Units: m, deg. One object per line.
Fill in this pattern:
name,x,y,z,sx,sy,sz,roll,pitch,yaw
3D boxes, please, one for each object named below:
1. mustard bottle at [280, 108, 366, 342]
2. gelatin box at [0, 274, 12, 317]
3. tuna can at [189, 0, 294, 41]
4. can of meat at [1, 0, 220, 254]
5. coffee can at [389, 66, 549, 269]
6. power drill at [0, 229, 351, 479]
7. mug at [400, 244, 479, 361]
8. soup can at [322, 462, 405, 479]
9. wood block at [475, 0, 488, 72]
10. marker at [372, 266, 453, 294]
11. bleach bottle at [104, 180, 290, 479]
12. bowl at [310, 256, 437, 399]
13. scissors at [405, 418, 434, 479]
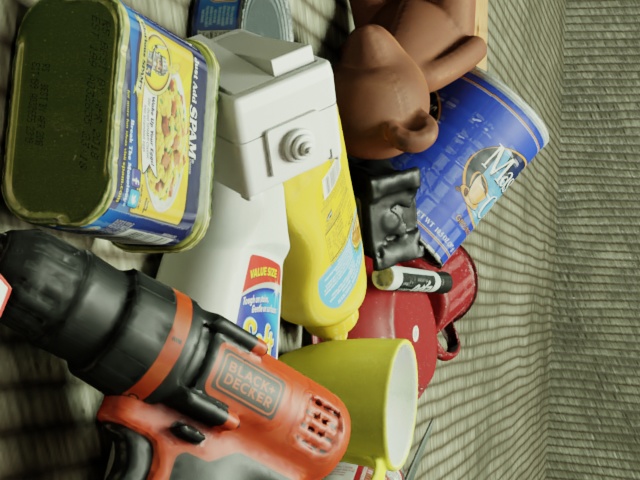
mustard bottle,-0.005,0.001,0.719,0.096,0.058,0.191,-65,151,-43
gelatin box,-0.143,0.031,0.345,0.073,0.030,0.089,65,32,-52
tuna can,-0.044,-0.115,0.625,0.086,0.034,0.086,2,90,-72
can of meat,-0.088,-0.049,0.461,0.083,0.057,0.102,18,75,-69
coffee can,0.105,-0.061,0.884,0.140,0.103,0.102,-50,155,-4
power drill,-0.083,0.108,0.422,0.184,0.057,0.187,33,65,-27
mug,0.094,0.056,0.971,0.117,0.093,0.081,66,26,-2
soup can,0.020,0.210,0.809,0.102,0.069,0.068,-61,148,-54
wood block,0.104,-0.142,0.990,0.090,0.090,0.206,-19,111,-70
marker,0.075,0.031,0.827,0.120,0.020,0.020,9,84,-61
bleach bottle,-0.058,0.051,0.560,0.102,0.068,0.251,47,45,-60
bowl,0.052,0.076,0.856,0.162,0.055,0.162,30,55,-57
scissors,0.063,0.247,0.886,0.201,0.016,0.096,-48,133,-47
